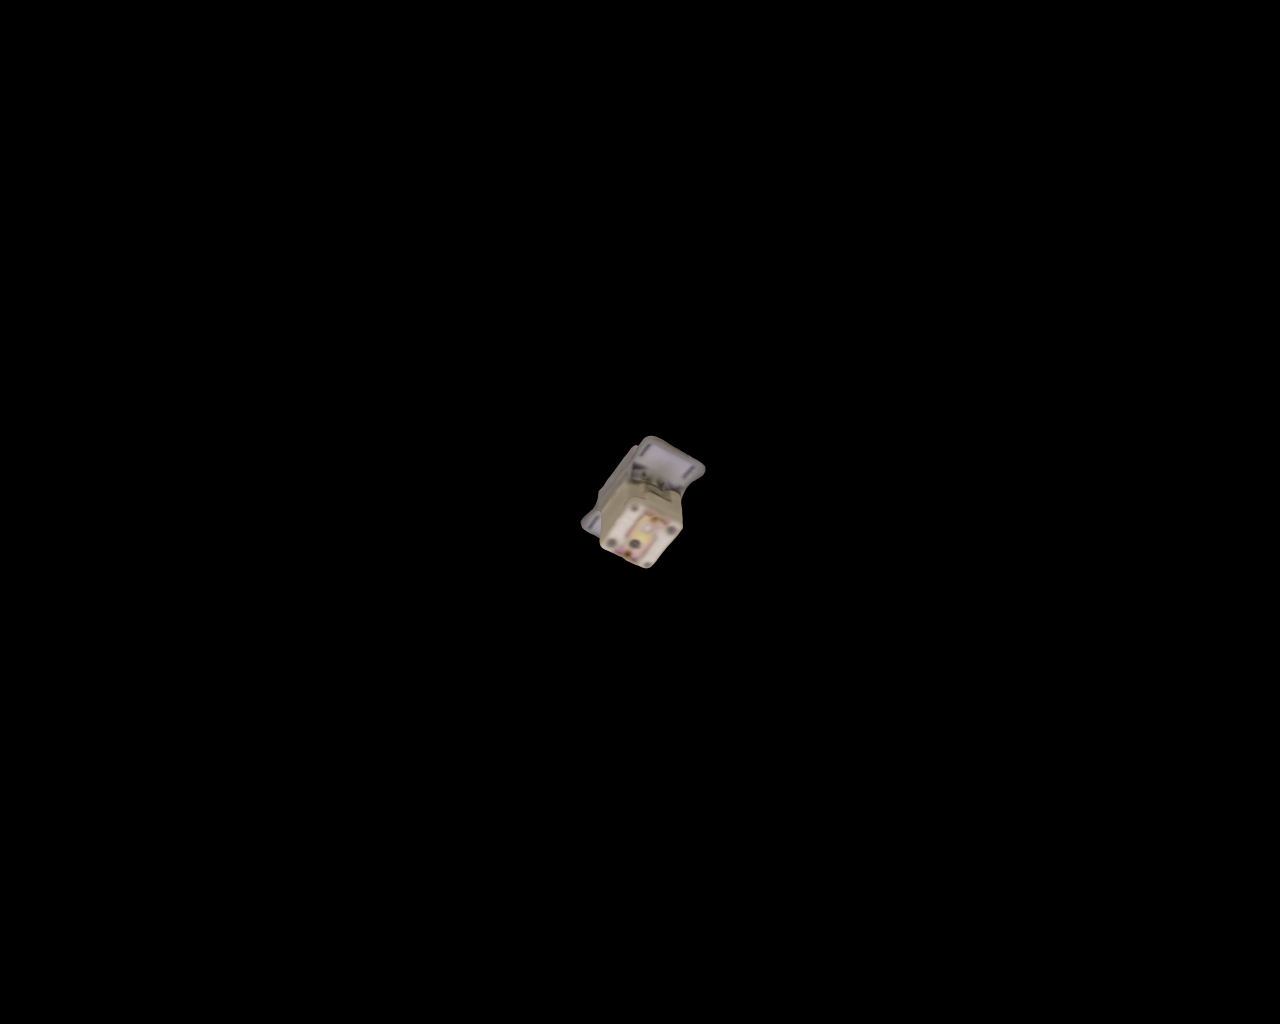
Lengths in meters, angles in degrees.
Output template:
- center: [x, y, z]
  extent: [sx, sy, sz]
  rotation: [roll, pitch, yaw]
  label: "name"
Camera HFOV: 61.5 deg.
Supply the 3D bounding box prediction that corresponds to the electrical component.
- center: [0.001, -0.003, 0.650]
  extent: [0.042, 0.081, 0.064]
  rotation: [27, 32, -18]
  label: "electrical component"
